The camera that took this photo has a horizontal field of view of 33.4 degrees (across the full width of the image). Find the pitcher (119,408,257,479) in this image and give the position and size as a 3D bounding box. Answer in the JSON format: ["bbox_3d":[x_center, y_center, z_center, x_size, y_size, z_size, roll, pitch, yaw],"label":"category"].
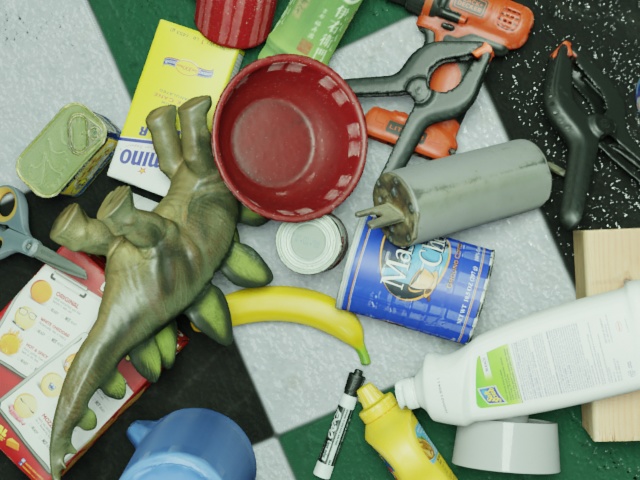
[{"bbox_3d":[-0.123,0.248,1.037,0.149,0.243,0.145,-8,88,-2],"label":"pitcher"}]

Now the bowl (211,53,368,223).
[{"bbox_3d":[-0.036,-0.097,1.039,0.161,0.055,0.162,0,90,-23],"label":"bowl"}]

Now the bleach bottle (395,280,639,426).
[{"bbox_3d":[0.193,0.115,1.018,0.251,0.068,0.102,-14,83,16],"label":"bleach bottle"}]

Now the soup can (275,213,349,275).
[{"bbox_3d":[-0.007,0.001,1.095,0.068,0.102,0.068,0,90,5],"label":"soup can"}]

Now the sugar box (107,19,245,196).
[{"bbox_3d":[-0.153,-0.135,1.138,0.093,0.048,0.176,19,91,5],"label":"sugar box"}]

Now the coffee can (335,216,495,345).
[{"bbox_3d":[0.096,0.040,1.085,0.140,0.103,0.103,16,92,5],"label":"coffee can"}]

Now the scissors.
[{"bbox_3d":[-0.301,-0.011,1.121,0.202,0.016,0.096,3,74,35],"label":"scissors"}]

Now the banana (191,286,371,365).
[{"bbox_3d":[-0.038,0.082,1.131,0.198,0.037,0.069,12,91,5],"label":"banana"}]

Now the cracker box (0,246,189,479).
[{"bbox_3d":[-0.272,0.130,1.138,0.164,0.072,0.214,43,93,3],"label":"cracker box"}]

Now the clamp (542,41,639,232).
[{"bbox_3d":[0.287,-0.104,1.077,0.164,0.036,0.210,0,65,-25],"label":"clamp"}]

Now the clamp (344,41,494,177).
[{"bbox_3d":[0.090,-0.150,1.061,0.171,0.039,0.120,-41,87,6],"label":"clamp"}]

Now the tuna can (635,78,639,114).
[{"bbox_3d":[0.369,-0.149,1.093,0.086,0.033,0.086,0,90,6],"label":"tuna can"}]

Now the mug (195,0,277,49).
[{"bbox_3d":[-0.095,-0.257,1.100,0.117,0.093,0.082,27,136,10],"label":"mug"}]

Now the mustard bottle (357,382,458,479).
[{"bbox_3d":[0.099,0.229,1.088,0.058,0.096,0.191,-34,87,6],"label":"mustard bottle"}]

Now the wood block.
[{"bbox_3d":[0.309,0.091,1.072,0.091,0.090,0.206,-2,90,6],"label":"wood block"}]

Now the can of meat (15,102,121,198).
[{"bbox_3d":[-0.261,-0.092,1.128,0.057,0.084,0.102,43,94,4],"label":"can of meat"}]

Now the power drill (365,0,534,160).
[{"bbox_3d":[0.106,-0.186,1.107,0.184,0.057,0.188,22,93,9],"label":"power drill"}]

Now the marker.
[{"bbox_3d":[0.021,0.195,1.135,0.020,0.020,0.121,20,92,5],"label":"marker"}]
